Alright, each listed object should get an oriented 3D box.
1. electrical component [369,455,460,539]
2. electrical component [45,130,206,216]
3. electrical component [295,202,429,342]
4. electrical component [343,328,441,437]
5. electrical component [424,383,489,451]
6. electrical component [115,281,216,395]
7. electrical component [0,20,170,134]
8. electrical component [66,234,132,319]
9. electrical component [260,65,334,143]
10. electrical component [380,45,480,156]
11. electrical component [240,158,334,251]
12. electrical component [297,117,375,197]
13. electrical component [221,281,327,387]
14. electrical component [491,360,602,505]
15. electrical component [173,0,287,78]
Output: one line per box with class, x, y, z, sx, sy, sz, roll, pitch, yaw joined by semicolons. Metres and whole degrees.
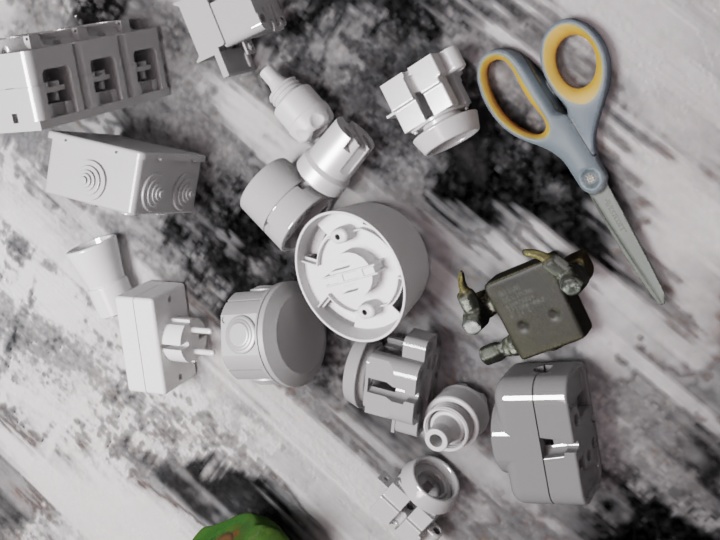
electrical component;0.045;0.175;0.827;0.066;0.048;0.055;42;127;9
electrical component;-0.181;-0.074;0.828;0.100;0.100;0.048;15;100;22
electrical component;0.000;0.000;0.780;0.099;0.064;0.099;9;110;24
electrical component;0.023;0.079;0.799;0.057;0.058;0.078;13;112;20
electrical component;0.067;0.111;0.784;0.043;0.062;0.043;9;110;24
electrical component;-0.152;0.056;0.885;0.076;0.047;0.083;3;108;26
electrical component;-0.224;-0.145;0.794;0.089;0.150;0.061;0;108;27
electrical component;-0.214;0.008;0.905;0.044;0.044;0.065;-12;106;30
electrical component;-0.049;-0.123;0.781;0.061;0.035;0.035;49;121;7
electrical component;0.051;-0.111;0.729;0.066;0.048;0.055;-29;85;31
electrical component;-0.055;-0.050;0.798;0.047;0.055;0.055;42;120;12
electrical component;-0.017;-0.082;0.776;0.040;0.040;0.046;45;115;7
electrical component;-0.065;0.049;0.821;0.051;0.080;0.080;-5;104;33
electrical component;0.130;0.114;0.758;0.059;0.054;0.095;-5;104;28
electrical component;-0.092;-0.184;0.778;0.064;0.042;0.081;-18;99;29
